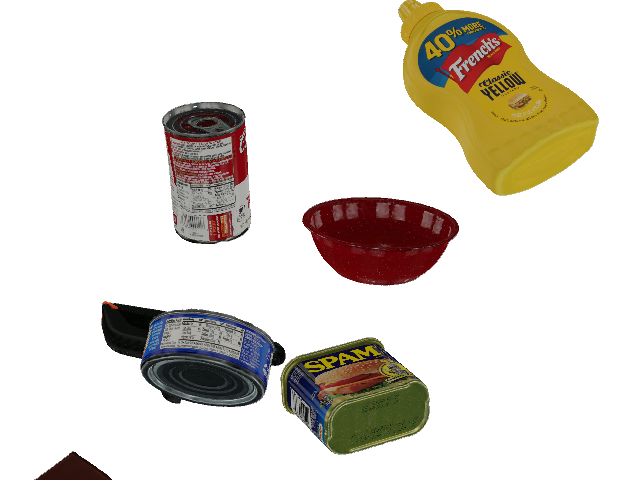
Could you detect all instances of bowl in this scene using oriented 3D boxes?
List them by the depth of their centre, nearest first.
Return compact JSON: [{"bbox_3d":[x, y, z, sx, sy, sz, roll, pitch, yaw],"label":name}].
[{"bbox_3d":[0.061,0.005,1.106,0.162,0.055,0.162,2,20,-1],"label":"bowl"}]

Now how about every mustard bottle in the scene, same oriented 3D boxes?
[{"bbox_3d":[0.120,-0.125,0.830,0.096,0.192,0.058,-29,-31,-13],"label":"mustard bottle"}]

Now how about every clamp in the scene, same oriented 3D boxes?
[{"bbox_3d":[-0.164,0.111,1.119,0.210,0.036,0.164,17,19,29],"label":"clamp"}]

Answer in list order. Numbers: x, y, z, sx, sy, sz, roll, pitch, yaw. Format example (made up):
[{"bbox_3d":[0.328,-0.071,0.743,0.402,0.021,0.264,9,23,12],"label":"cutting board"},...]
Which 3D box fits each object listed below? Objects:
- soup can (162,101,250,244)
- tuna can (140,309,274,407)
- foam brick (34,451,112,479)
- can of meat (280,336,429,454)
[{"bbox_3d":[-0.094,-0.056,0.893,0.068,0.102,0.068,-1,29,1],"label":"soup can"},{"bbox_3d":[-0.075,0.080,0.706,0.086,0.033,0.086,8,-29,4],"label":"tuna can"},{"bbox_3d":[-0.097,0.140,0.455,0.078,0.051,0.052,26,45,33],"label":"foam brick"},{"bbox_3d":[0.030,0.131,0.900,0.102,0.057,0.084,-12,25,-23],"label":"can of meat"}]
